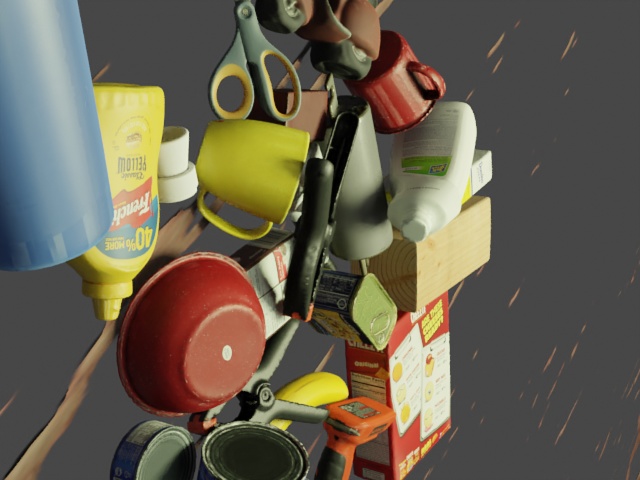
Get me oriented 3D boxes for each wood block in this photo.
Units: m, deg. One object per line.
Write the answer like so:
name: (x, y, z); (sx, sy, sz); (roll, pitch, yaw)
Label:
wood block: (0.129, 0.010, 1.325); (0.205, 0.091, 0.090); (-28, 122, -53)

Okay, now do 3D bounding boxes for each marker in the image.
marker: (-0.008, 0.001, 1.171); (0.020, 0.020, 0.121); (-61, 144, -28)

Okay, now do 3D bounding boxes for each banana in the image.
banana: (-0.024, 0.183, 1.182); (0.197, 0.037, 0.070); (-28, 139, -51)

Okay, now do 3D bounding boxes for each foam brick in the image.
foam brick: (-0.034, -0.124, 1.063); (0.078, 0.053, 0.051); (-15, 111, -57)

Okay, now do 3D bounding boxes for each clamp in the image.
clamp: (-0.005, -0.012, 1.031); (0.164, 0.036, 0.210); (-55, 160, -71)
clamp: (-0.064, 0.147, 1.086); (0.171, 0.039, 0.120); (-12, 85, -45)

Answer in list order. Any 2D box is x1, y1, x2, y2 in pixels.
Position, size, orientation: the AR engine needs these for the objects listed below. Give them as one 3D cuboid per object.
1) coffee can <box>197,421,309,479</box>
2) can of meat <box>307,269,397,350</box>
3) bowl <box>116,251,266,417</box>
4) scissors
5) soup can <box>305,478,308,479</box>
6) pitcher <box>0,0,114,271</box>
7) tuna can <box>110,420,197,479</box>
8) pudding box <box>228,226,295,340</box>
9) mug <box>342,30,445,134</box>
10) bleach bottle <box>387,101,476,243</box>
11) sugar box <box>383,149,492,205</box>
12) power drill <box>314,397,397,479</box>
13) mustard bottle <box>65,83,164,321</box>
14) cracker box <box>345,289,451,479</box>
coffee can: (-0.073, 0.260, 1.022); (0.102, 0.103, 0.140); (-30, 139, -52)
can of meat: (0.026, 0.074, 1.183); (0.102, 0.084, 0.057); (52, 55, -50)
bowl: (-0.102, 0.095, 0.972); (0.161, 0.055, 0.162); (-18, 117, -39)
scissors: (-0.084, -0.196, 0.987); (0.096, 0.016, 0.202); (-28, 102, -10)
soup can: (-0.050, 0.302, 1.136); (0.068, 0.069, 0.102); (13, 87, -58)
pitcher: (-0.213, -0.110, 0.722); (0.149, 0.145, 0.243); (-33, 130, -35)
tuna can: (-0.153, 0.210, 0.978); (0.086, 0.034, 0.086); (-22, 116, -55)
pudding box: (-0.061, 0.051, 1.081); (0.113, 0.039, 0.090); (-37, 129, -46)
mug: (0.083, -0.177, 1.182); (0.081, 0.117, 0.093); (49, 61, -45)
bleach bottle: (0.116, -0.074, 1.203); (0.250, 0.103, 0.068); (-67, 147, -55)
sugar box: (0.135, -0.067, 1.312); (0.175, 0.093, 0.048); (-33, 125, -50)
power drill: (0.028, 0.280, 1.242); (0.184, 0.057, 0.188); (2, 106, -64)
mustard bottle: (-0.171, -0.030, 0.862); (0.096, 0.058, 0.192); (-12, 109, -57)
cracker box: (0.100, 0.174, 1.342); (0.163, 0.072, 0.214); (-32, 123, -52)
